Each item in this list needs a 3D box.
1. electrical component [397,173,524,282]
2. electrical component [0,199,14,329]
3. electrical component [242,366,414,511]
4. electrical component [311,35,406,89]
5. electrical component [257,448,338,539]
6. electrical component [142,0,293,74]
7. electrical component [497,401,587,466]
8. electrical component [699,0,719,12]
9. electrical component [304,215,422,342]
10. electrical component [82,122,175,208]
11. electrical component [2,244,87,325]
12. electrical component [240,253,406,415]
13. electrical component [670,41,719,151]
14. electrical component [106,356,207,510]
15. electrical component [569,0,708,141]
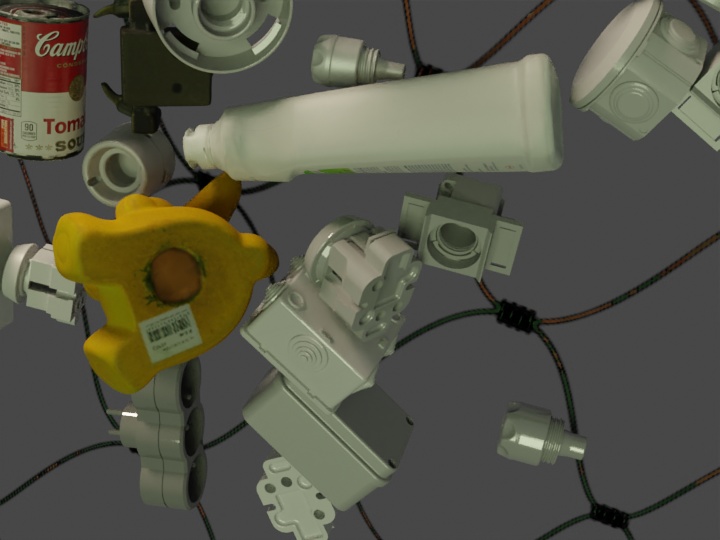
[{"bbox_3d":[0.069,-0.031,0.729,0.081,0.063,0.042,16,128,7],"label":"electrical component"},{"bbox_3d":[-0.330,-0.008,0.837,0.109,0.056,0.108,14,114,16],"label":"electrical component"},{"bbox_3d":[-0.021,0.111,0.802,0.113,0.078,0.057,45,118,-7],"label":"electrical component"},{"bbox_3d":[0.000,-0.137,0.721,0.061,0.035,0.035,11,114,7],"label":"electrical component"},{"bbox_3d":[-0.042,0.165,0.840,0.058,0.057,0.078,-17,107,19],"label":"electrical component"},{"bbox_3d":[-0.092,-0.181,0.702,0.099,0.064,0.099,-8,125,-11],"label":"electrical component"},{"bbox_3d":[0.134,0.122,0.787,0.062,0.043,0.043,14,114,7],"label":"electrical component"},{"bbox_3d":[0.186,-0.213,0.634,0.138,0.052,0.073,29,115,1],"label":"electrical component"},{"bbox_3d":[0.000,0.000,0.720,0.057,0.058,0.078,44,137,29],"label":"electrical component"},{"bbox_3d":[-0.169,-0.075,0.780,0.055,0.047,0.055,5,112,12],"label":"electrical component"},{"bbox_3d":[-0.243,0.007,0.833,0.055,0.048,0.066,15,115,0],"label":"electrical component"},{"bbox_3d":[-0.023,0.038,0.763,0.100,0.099,0.048,44,128,-5],"label":"electrical component"},{"bbox_3d":[0.231,-0.119,0.655,0.042,0.063,0.081,40,115,-5],"label":"electrical component"},{"bbox_3d":[-0.167,0.124,0.857,0.074,0.052,0.138,5,113,12],"label":"electrical component"},{"bbox_3d":[0.170,-0.124,0.660,0.051,0.080,0.080,34,115,-7],"label":"electrical component"}]
